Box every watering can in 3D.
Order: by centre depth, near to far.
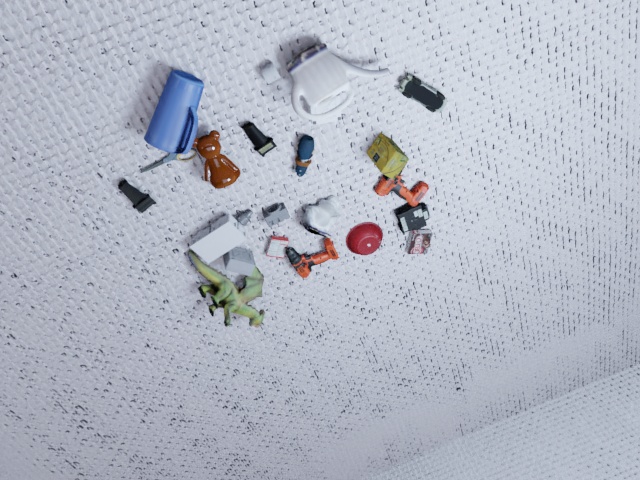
[{"bbox_3d":[0.041,-0.535,1.667,0.350,0.104,0.223,-35,98,-12],"label":"watering can"}]

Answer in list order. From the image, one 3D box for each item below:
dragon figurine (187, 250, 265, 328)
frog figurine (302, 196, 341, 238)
[{"bbox_3d":[-0.339,0.182,2.036,0.245,0.122,0.407,-28,103,-29],"label":"dragon figurine"},{"bbox_3d":[0.006,-0.100,1.979,0.137,0.122,0.161,22,77,-18],"label":"frog figurine"}]
